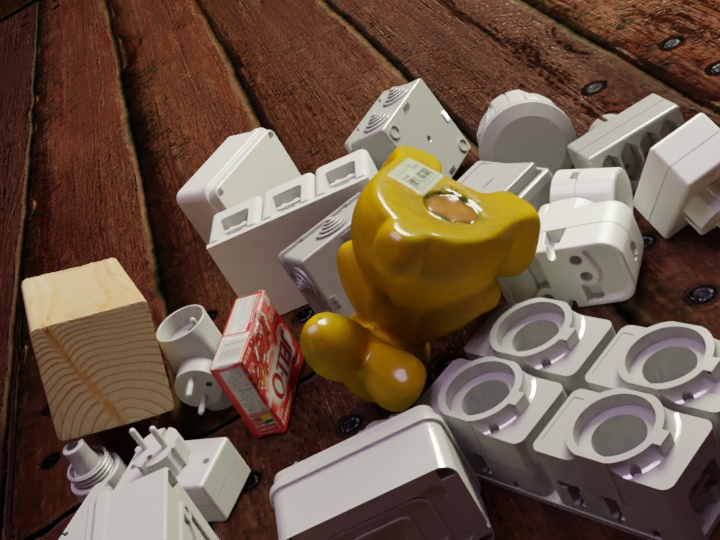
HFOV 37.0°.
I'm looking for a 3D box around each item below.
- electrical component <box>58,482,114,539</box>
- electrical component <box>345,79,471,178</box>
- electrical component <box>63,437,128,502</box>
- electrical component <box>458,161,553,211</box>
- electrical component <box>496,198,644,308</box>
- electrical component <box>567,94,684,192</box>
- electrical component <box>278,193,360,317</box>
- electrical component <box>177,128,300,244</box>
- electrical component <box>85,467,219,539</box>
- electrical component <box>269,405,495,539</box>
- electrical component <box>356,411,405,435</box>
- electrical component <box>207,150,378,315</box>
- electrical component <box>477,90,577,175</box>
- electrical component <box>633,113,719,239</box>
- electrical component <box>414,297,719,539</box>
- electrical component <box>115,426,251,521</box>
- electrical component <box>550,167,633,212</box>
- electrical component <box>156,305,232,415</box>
[{"bbox_3d":[-0.169,0.196,0.726,0.050,0.055,0.089,-8,36,33],"label":"electrical component"},{"bbox_3d":[0.046,-0.111,0.964,0.048,0.099,0.099,-18,29,45],"label":"electrical component"},{"bbox_3d":[-0.200,0.153,0.811,0.043,0.062,0.043,-22,31,14],"label":"electrical component"},{"bbox_3d":[0.107,-0.049,0.852,0.062,0.061,0.096,-44,33,-23],"label":"electrical component"},{"bbox_3d":[0.150,-0.012,0.765,0.095,0.053,0.059,-10,35,31],"label":"electrical component"},{"bbox_3d":[0.207,-0.102,0.859,0.083,0.047,0.075,-31,30,-3],"label":"electrical component"},{"bbox_3d":[0.000,0.000,0.836,0.100,0.099,0.048,-39,18,-15],"label":"electrical component"},{"bbox_3d":[-0.118,-0.081,1.080,0.057,0.078,0.113,-5,38,41],"label":"electrical component"},{"bbox_3d":[-0.112,0.192,0.629,0.056,0.108,0.108,-24,30,4],"label":"electrical component"},{"bbox_3d":[0.012,0.140,0.632,0.113,0.078,0.057,-26,33,6],"label":"electrical component"},{"bbox_3d":[0.014,0.119,0.697,0.062,0.048,0.048,-16,32,35],"label":"electrical component"},{"bbox_3d":[-0.043,-0.030,0.924,0.150,0.089,0.061,-23,30,12],"label":"electrical component"},{"bbox_3d":[0.137,-0.108,0.898,0.080,0.080,0.051,-24,25,10],"label":"electrical component"},{"bbox_3d":[0.235,-0.050,0.739,0.047,0.083,0.075,-35,68,-10],"label":"electrical component"},{"bbox_3d":[0.133,0.081,0.633,0.186,0.060,0.105,10,48,48],"label":"electrical component"},{"bbox_3d":[-0.136,0.138,0.765,0.083,0.075,0.047,-10,35,30],"label":"electrical component"},{"bbox_3d":[0.174,-0.050,0.803,0.047,0.055,0.055,-4,39,31],"label":"electrical component"},{"bbox_3d":[-0.124,0.080,0.841,0.043,0.077,0.079,-21,31,14],"label":"electrical component"}]
